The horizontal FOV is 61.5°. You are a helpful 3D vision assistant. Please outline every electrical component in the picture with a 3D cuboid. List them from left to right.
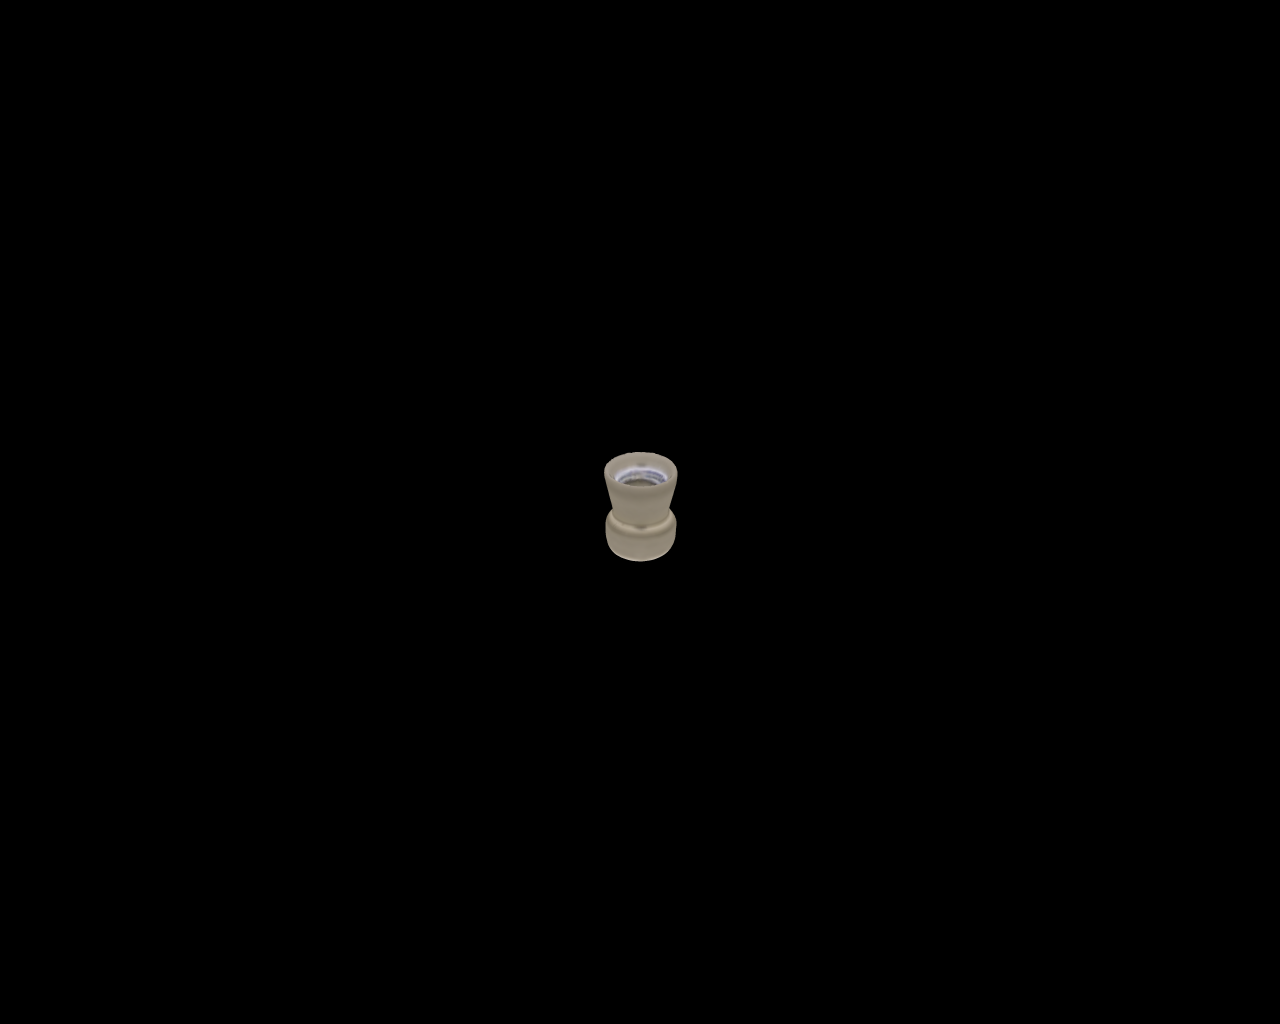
[{"bbox_3d":[0.001,-0.003,0.650,0.045,0.055,0.045,0,32,0],"label":"electrical component"}]
